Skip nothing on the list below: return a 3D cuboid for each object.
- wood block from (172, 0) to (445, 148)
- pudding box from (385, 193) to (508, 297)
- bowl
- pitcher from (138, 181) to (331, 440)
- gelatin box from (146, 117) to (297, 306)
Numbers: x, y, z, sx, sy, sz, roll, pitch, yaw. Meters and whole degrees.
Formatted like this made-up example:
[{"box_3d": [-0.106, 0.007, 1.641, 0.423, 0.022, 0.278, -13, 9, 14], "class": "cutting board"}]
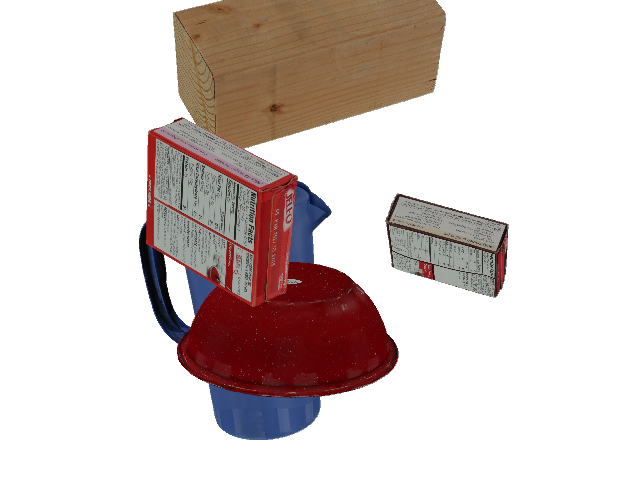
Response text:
[{"box_3d": [-0.009, -0.156, 0.897, 0.205, 0.090, 0.091, -18, -37, -18], "class": "wood block"}, {"box_3d": [0.122, 0.005, 1.022, 0.114, 0.039, 0.090, 15, -28, 16], "class": "pudding box"}, {"box_3d": [-0.022, 0.055, 0.768, 0.162, 0.055, 0.162, 2, 17, -1], "class": "bowl"}, {"box_3d": [-0.074, 0.067, 1.045, 0.144, 0.243, 0.149, -19, 23, -35], "class": "pitcher"}, {"box_3d": [-0.055, -0.016, 0.577, 0.089, 0.073, 0.030, 28, 38, 31], "class": "gelatin box"}]
